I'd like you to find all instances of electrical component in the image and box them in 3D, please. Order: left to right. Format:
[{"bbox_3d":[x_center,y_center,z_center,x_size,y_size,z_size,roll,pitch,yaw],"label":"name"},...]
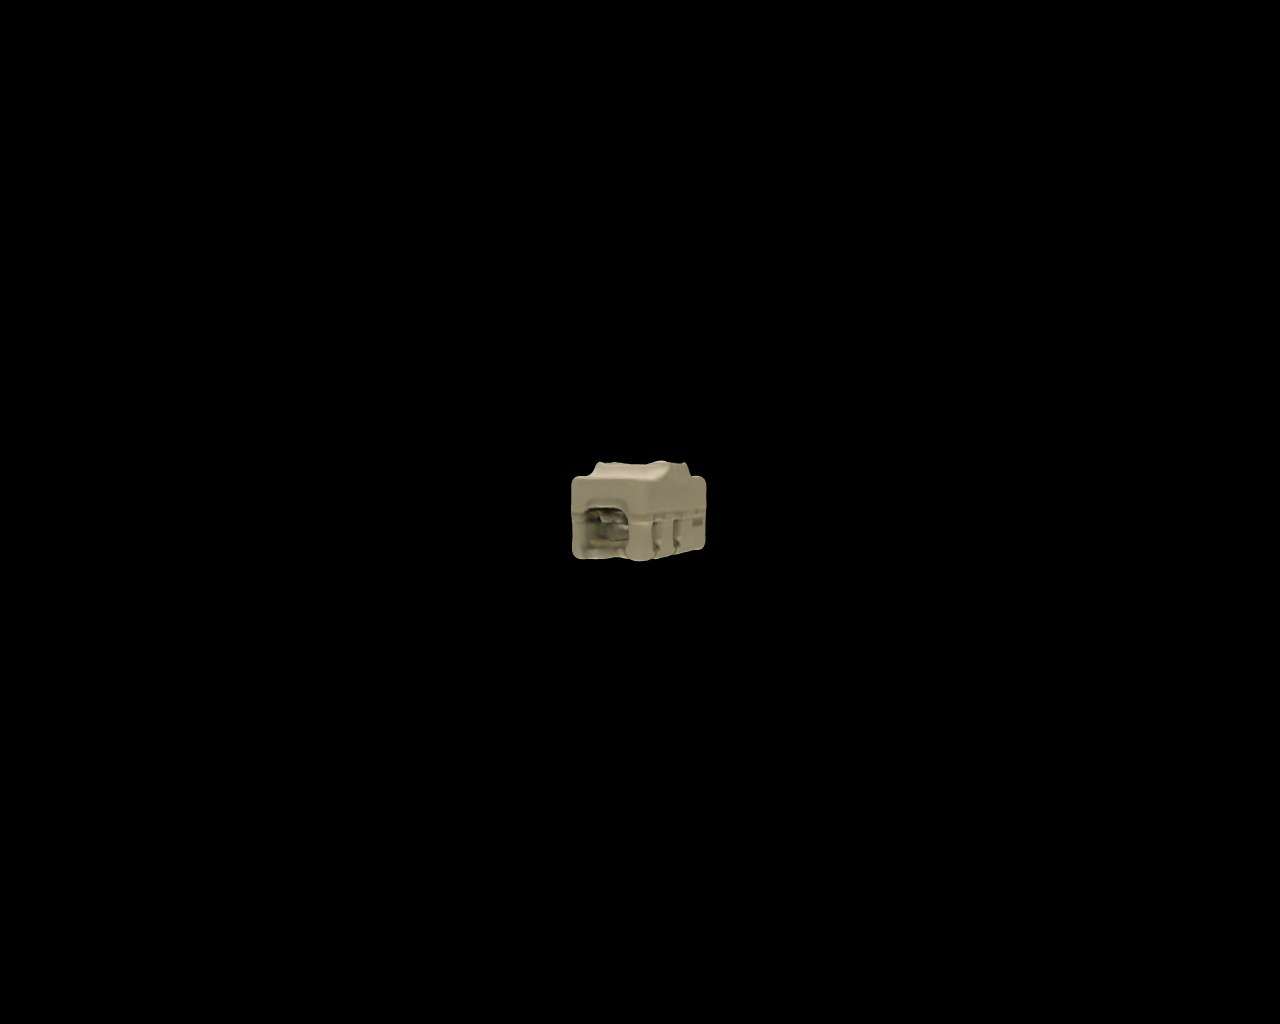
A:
[{"bbox_3d":[0.001,-0.003,0.650,0.050,0.055,0.089,1,3,28],"label":"electrical component"}]
